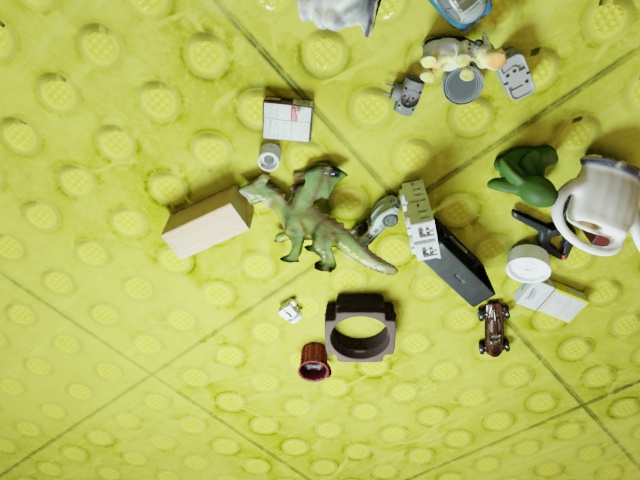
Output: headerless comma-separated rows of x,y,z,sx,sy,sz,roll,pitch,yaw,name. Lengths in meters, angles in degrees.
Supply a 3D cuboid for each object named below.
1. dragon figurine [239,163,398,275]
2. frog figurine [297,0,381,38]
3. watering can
0.004,-0.062,1.239,0.410,0.124,0.239,11,109,6,dragon figurine
0.036,-0.467,0.986,0.159,0.123,0.137,13,91,4,frog figurine
0.682,-0.064,1.185,0.346,0.104,0.225,19,86,-16,watering can
